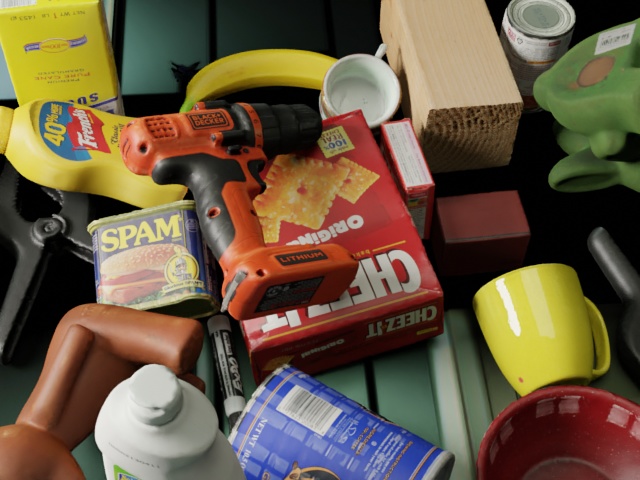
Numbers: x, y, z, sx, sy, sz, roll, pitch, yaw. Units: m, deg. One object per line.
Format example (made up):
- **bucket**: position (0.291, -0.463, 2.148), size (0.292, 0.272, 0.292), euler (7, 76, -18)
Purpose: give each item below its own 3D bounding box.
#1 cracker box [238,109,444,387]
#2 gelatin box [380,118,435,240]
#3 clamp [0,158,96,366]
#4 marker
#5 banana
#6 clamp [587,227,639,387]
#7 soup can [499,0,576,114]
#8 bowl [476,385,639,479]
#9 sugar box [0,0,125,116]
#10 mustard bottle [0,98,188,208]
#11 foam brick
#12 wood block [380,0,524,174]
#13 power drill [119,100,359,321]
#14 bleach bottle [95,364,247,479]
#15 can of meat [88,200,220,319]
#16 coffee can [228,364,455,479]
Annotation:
- **cracker box**: position (-0.006, 0.001, 0.914), size (0.164, 0.072, 0.214), euler (-17, 54, -6)
- **gelatin box**: position (0.076, -0.054, 0.961), size (0.030, 0.073, 0.089), euler (-10, 50, -8)
- **clamp**: position (-0.241, 0.006, 0.935), size (0.164, 0.036, 0.210), euler (-27, 61, -21)
- **marker**: position (-0.073, 0.115, 0.867), size (0.020, 0.020, 0.121), euler (-10, 53, -9)
- **banana**: position (-0.049, -0.160, 1.069), size (0.197, 0.037, 0.069), euler (-11, 72, -8)
- **clamp**: position (0.299, 0.062, 0.903), size (0.120, 0.039, 0.171), euler (-3, 59, 1)
- **soup can**: position (0.207, -0.183, 1.047), size (0.068, 0.102, 0.068), euler (1, 52, -1)
- **bowl**: position (0.193, 0.191, 0.792), size (0.162, 0.055, 0.162), euler (1, 53, -1)
- **sugar box**: position (-0.233, -0.155, 0.970), size (0.093, 0.176, 0.048), euler (-7, 51, -5)
- **mustard bottle**: position (-0.213, -0.082, 0.950), size (0.191, 0.058, 0.096), euler (12, 43, -19)
- **foam brick**: position (0.140, -0.005, 0.943), size (0.078, 0.053, 0.051), euler (-5, 53, -6)
- **wood block**: position (0.123, -0.173, 1.046), size (0.090, 0.090, 0.206), euler (-6, 53, -6)
- **power drill**: position (-0.046, -0.033, 0.844), size (0.184, 0.057, 0.188), euler (-12, 56, -32)
- **bleach bottle**: position (-0.086, 0.159, 0.687), size (0.102, 0.251, 0.068), euler (17, 54, 11)
- **can of meat**: position (-0.134, 0.023, 0.868), size (0.102, 0.057, 0.084), euler (-12, 69, 10)
- **coffee can**: position (0.013, 0.168, 0.776), size (0.140, 0.103, 0.102), euler (27, 57, 18)
